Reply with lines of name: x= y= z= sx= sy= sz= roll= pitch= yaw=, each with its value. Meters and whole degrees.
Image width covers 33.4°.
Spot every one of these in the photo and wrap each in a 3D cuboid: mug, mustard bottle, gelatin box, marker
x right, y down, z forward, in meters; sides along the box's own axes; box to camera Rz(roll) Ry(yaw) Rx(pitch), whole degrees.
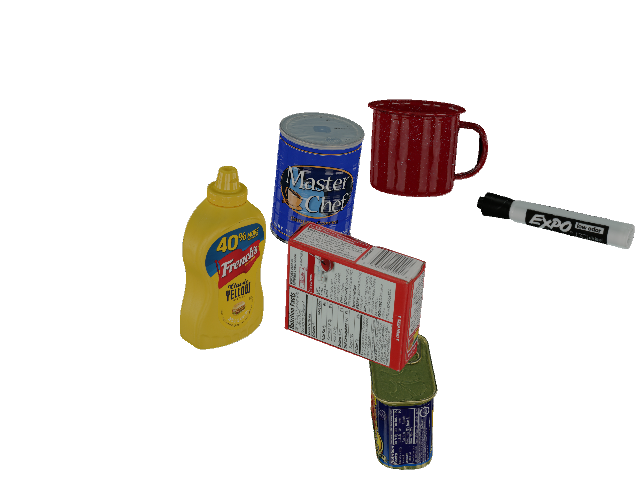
mug: x=0.102 y=-0.088 z=1.025 sx=0.117 sy=0.081 sz=0.093 roll=4 pitch=15 yaw=5
mustard bottle: x=-0.099 y=0.014 z=1.106 sx=0.096 sy=0.192 sz=0.058 roll=-19 pitch=35 yaw=-39
gelatin box: x=0.021 y=0.035 z=0.689 sx=0.089 sy=0.073 sz=0.030 roll=19 pitch=38 yaw=23
marker: x=0.177 y=-0.016 z=0.813 sx=0.121 sy=0.020 sz=0.020 roll=15 pitch=7 yaw=28

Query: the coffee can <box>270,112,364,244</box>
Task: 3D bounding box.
coffee can: x=-0.005 y=-0.074 z=1.313 sx=0.102 sy=0.140 sz=0.103 roll=5 pitch=28 yaw=-3

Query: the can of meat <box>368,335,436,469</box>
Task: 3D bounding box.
can of meat: x=0.074 y=0.148 z=0.985 sx=0.057 sy=0.084 sz=0.102 roll=-3 pitch=31 yaw=0
